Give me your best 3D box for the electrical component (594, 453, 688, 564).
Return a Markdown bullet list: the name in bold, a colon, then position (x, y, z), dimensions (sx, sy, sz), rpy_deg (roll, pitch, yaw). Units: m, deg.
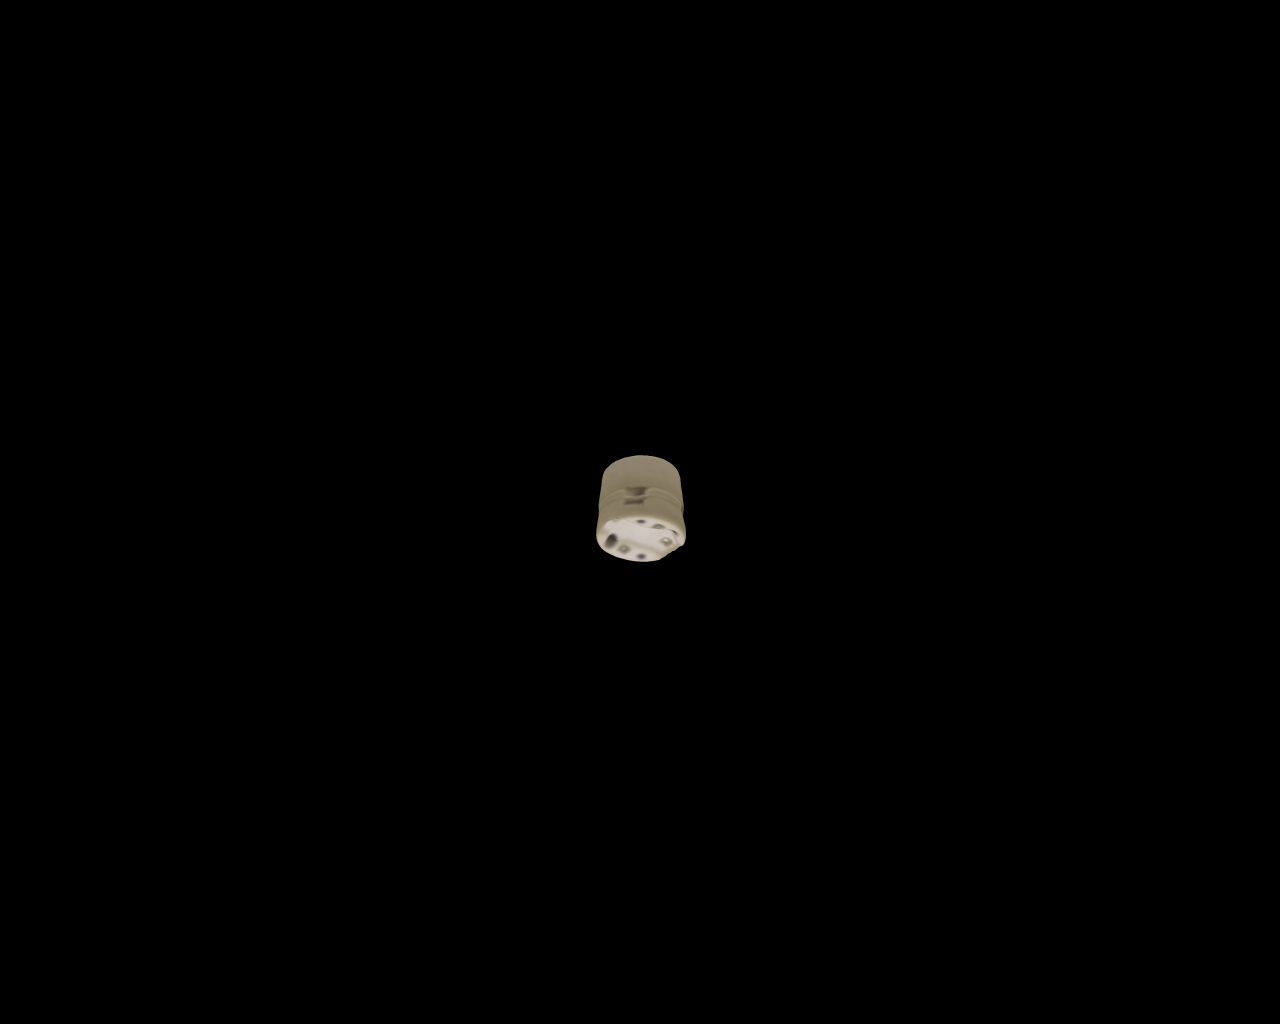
- **electrical component**: position (0.001, -0.003, 0.650), dimensions (0.055, 0.047, 0.055), rpy_deg (0, -33, 0)
